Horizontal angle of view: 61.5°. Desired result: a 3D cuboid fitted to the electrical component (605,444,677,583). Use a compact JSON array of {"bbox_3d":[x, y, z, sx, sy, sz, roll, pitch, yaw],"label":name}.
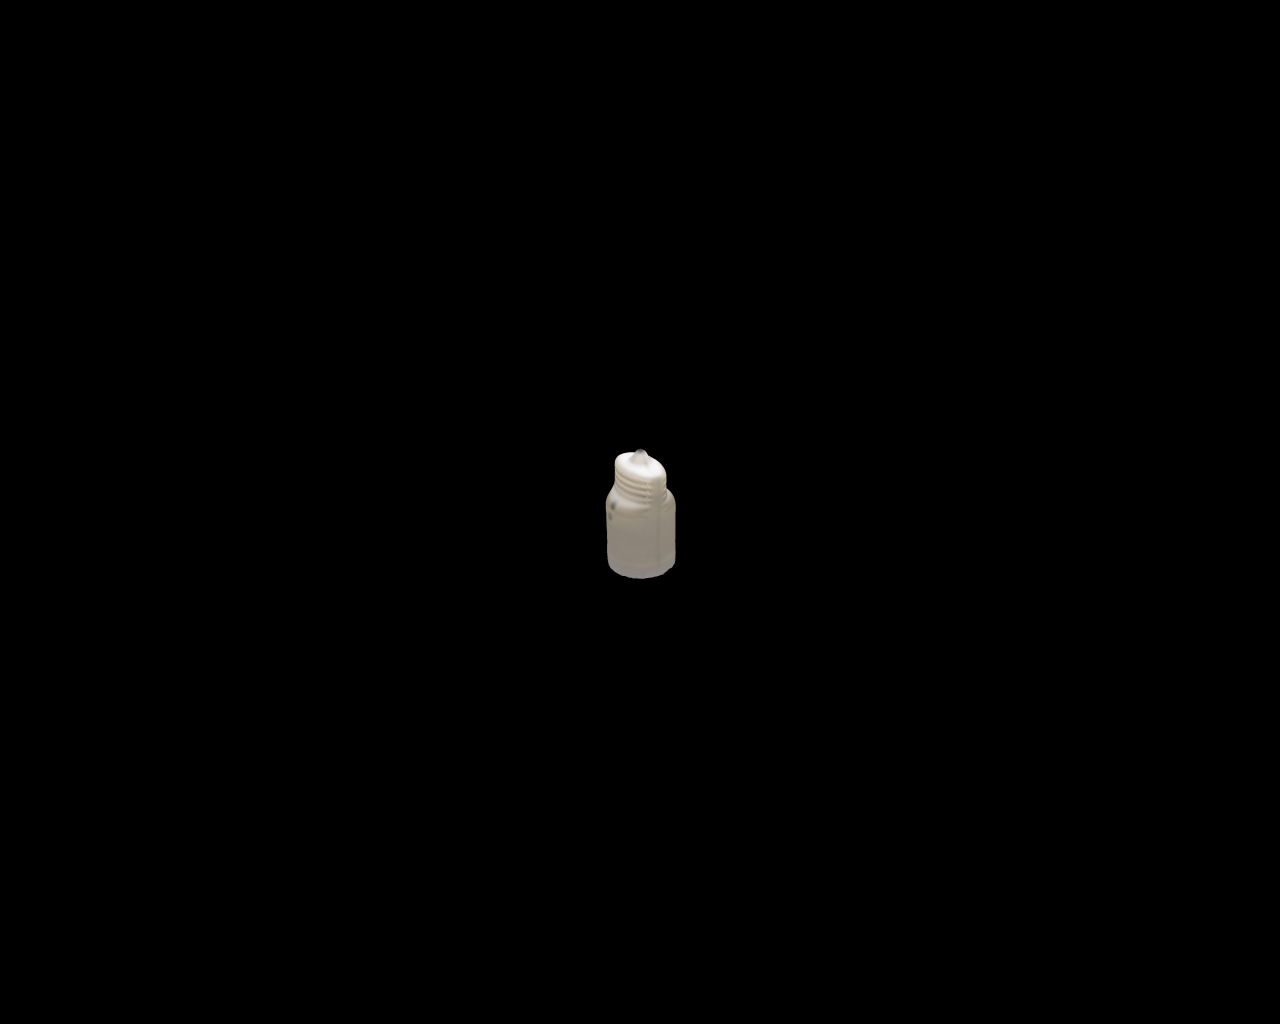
[{"bbox_3d":[0.001,-0.003,0.650,0.043,0.080,0.043,0,28,0],"label":"electrical component"}]
